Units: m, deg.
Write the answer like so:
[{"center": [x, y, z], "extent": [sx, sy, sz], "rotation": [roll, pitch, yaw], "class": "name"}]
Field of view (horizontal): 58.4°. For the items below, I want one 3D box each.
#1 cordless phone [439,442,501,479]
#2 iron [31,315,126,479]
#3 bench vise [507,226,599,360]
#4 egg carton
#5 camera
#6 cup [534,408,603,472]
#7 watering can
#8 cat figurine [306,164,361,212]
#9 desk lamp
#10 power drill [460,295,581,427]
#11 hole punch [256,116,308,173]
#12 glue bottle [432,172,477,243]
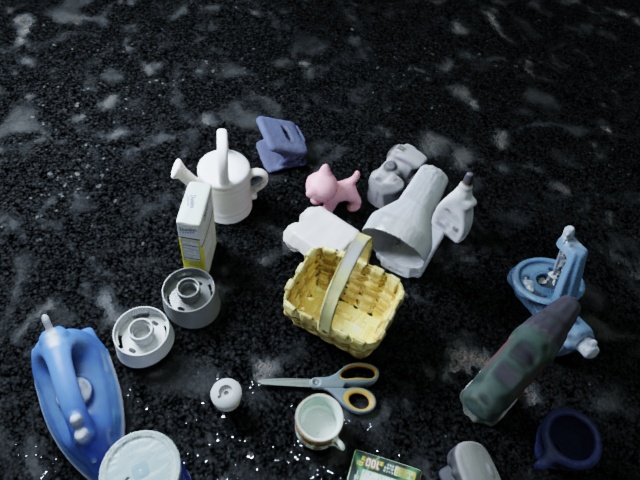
[{"center": [0.242, 0.344, 0.797], "extent": [0.094, 0.185, 0.147], "rotation": [-13, 57, -13], "class": "cordless phone"}, {"center": [-0.361, 0.235, 0.849], "extent": [0.119, 0.141, 0.257], "rotation": [-22, 59, -19], "class": "iron"}, {"center": [0.423, 0.087, 0.974], "extent": [0.122, 0.220, 0.207], "rotation": [-30, 62, -23], "class": "bench vise"}, {"center": [0.010, 0.004, 1.090], "extent": [0.150, 0.069, 0.107], "rotation": [33, 58, 18], "class": "egg carton"}, {"center": [0.188, -0.123, 1.177], "extent": [0.136, 0.101, 0.143], "rotation": [33, 58, 17], "class": "camera"}, {"center": [0.360, 0.324, 0.877], "extent": [0.118, 0.095, 0.091], "rotation": [-30, 62, -23], "class": "cup"}, {"center": [-0.189, -0.124, 1.087], "extent": [0.173, 0.194, 0.100], "rotation": [-20, 58, -18], "class": "watering can"}, {"center": [0.023, -0.105, 1.139], "extent": [0.128, 0.118, 0.067], "rotation": [-17, 57, -16], "class": "cat figurine"}, {"center": [0.160, -0.022, 1.033], "extent": [0.117, 0.213, 0.203], "rotation": [27, 57, 14], "class": "desk lamp"}, {"center": [0.297, 0.201, 0.889], "extent": [0.230, 0.208, 0.075], "rotation": [-38, 65, -27], "class": "power drill"}, {"center": [-0.081, -0.214, 1.224], "extent": [0.101, 0.091, 0.108], "rotation": [-15, 57, -15], "class": "hole punch"}, {"center": [0.267, -0.069, 1.101], "extent": [0.078, 0.173, 0.037], "rotation": [40, 61, 22], "class": "glue bottle"}]
